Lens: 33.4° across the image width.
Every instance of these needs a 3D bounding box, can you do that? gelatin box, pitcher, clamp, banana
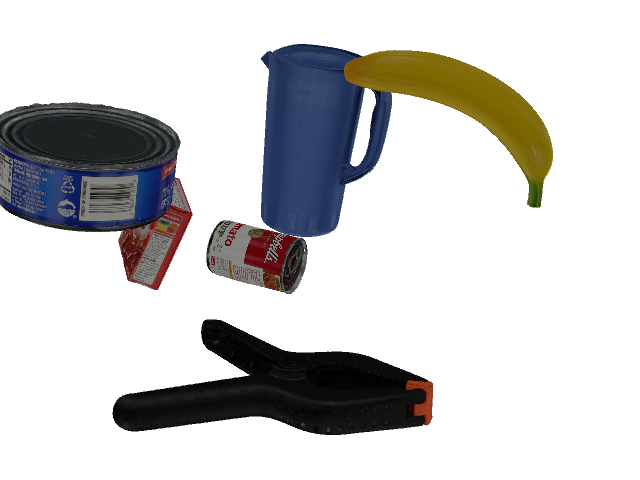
[{"bbox_3d":[-0.140,-0.011,0.893,0.030,0.073,0.089,21,16,-23],"label":"gelatin box"},{"bbox_3d":[-0.005,-0.130,1.414,0.144,0.243,0.149,-2,24,-20],"label":"pitcher"},{"bbox_3d":[-0.023,0.099,0.765,0.210,0.036,0.164,3,19,10],"label":"clamp"},{"bbox_3d":[0.116,-0.107,0.860,0.198,0.069,0.037,34,3,-2],"label":"banana"}]

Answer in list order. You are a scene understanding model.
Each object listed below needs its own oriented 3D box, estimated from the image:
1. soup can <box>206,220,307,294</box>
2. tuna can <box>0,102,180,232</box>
[{"bbox_3d":[-0.075,0.019,1.264,0.102,0.068,0.068,14,5,20],"label":"soup can"},{"bbox_3d":[-0.110,-0.035,0.500,0.086,0.034,0.086,8,23,-4],"label":"tuna can"}]
